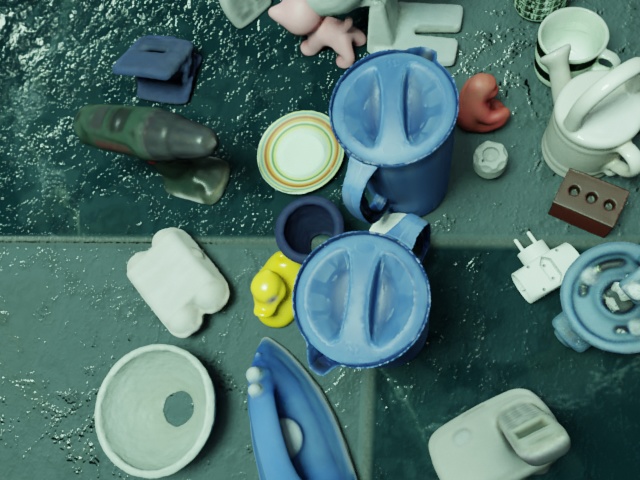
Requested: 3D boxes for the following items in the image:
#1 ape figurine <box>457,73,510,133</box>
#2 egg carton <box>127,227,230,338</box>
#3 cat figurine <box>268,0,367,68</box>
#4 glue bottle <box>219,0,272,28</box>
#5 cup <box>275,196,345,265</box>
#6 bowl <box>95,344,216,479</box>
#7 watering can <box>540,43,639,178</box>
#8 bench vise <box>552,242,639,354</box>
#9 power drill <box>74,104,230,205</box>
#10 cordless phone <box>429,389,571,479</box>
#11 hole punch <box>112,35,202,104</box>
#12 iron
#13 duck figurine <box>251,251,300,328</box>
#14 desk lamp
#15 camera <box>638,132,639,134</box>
[{"bbox_3d":[0.216,-0.189,0.767,0.076,0.092,0.078,-18,72,8],"label":"ape figurine"},{"bbox_3d":[-0.199,0.057,0.808,0.107,0.069,0.150,-44,71,-1],"label":"egg carton"},{"bbox_3d":[-0.004,-0.322,0.839,0.127,0.118,0.067,21,81,17],"label":"cat figurine"},{"bbox_3d":[-0.131,-0.397,0.859,0.078,0.173,0.037,-39,70,1],"label":"glue bottle"},{"bbox_3d":[0.007,0.003,0.762,0.117,0.095,0.092,27,83,18],"label":"cup"},{"bbox_3d":[-0.206,0.225,0.762,0.167,0.075,0.167,-3,75,12],"label":"bowl"},{"bbox_3d":[0.321,-0.154,0.679,0.172,0.194,0.101,38,86,19],"label":"watering can"},{"bbox_3d":[0.344,0.028,0.611,0.121,0.220,0.207,33,85,19],"label":"bench vise"},{"bbox_3d":[-0.206,-0.120,0.783,0.229,0.209,0.076,14,79,16],"label":"power drill"},{"bbox_3d":[0.191,0.224,0.612,0.147,0.185,0.094,-32,70,3],"label":"cordless phone"},{"bbox_3d":[-0.256,-0.280,0.900,0.108,0.091,0.101,10,78,15],"label":"hole punch"},{"bbox_3d":[-0.047,0.233,0.688,0.118,0.142,0.258,-24,71,6],"label":"iron"},{"bbox_3d":[-0.062,0.061,0.767,0.077,0.086,0.104,10,78,16],"label":"duck figurine"},{"bbox_3d":[0.087,-0.340,0.773,0.202,0.214,0.118,7,77,15],"label":"desk lamp"},{"bbox_3d":[0.441,-0.135,0.696,0.143,0.101,0.137,27,83,18],"label":"camera"}]
